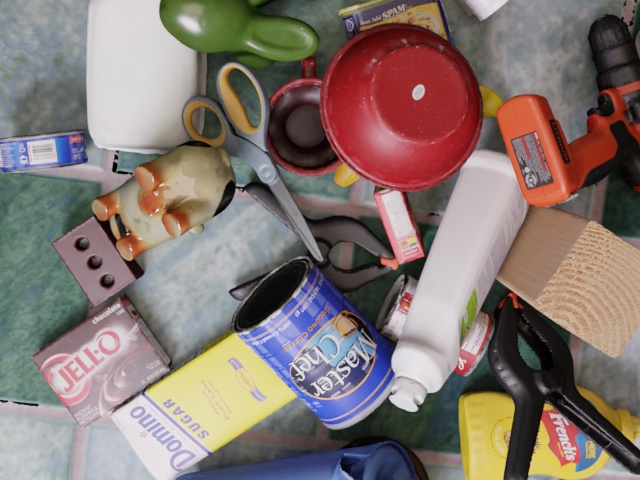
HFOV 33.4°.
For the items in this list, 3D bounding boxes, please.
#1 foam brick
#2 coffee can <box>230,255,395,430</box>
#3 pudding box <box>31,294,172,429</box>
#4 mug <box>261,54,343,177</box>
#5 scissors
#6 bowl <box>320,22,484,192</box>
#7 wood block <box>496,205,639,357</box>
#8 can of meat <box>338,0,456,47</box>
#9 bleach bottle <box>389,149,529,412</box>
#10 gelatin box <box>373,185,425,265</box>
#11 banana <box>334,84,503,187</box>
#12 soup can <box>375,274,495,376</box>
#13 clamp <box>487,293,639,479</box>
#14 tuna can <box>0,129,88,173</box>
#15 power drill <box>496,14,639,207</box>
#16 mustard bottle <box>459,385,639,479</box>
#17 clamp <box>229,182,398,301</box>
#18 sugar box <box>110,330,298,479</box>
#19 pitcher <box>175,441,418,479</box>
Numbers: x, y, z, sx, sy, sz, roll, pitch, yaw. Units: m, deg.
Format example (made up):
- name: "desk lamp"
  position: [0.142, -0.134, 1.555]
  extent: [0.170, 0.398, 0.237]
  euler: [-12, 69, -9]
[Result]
- name: "foam brick"
  position: [-0.220, 0.019, 1.062]
  extent: [0.053, 0.051, 0.078]
  euler: [-33, 97, 2]
- name: "coffee can"
  position: [-0.002, 0.099, 1.031]
  extent: [0.103, 0.103, 0.140]
  euler: [-42, 108, 3]
- name: "pudding box"
  position: [-0.220, 0.122, 1.080]
  extent: [0.113, 0.039, 0.090]
  euler: [-34, 96, 2]
- name: "mug"
  position: [-0.011, -0.122, 1.038]
  extent: [0.093, 0.081, 0.117]
  euler: [-3, 97, -2]
- name: "scissors"
  position: [-0.068, -0.065, 0.998]
  extent: [0.096, 0.016, 0.202]
  euler: [-15, 94, 20]
- name: "bowl"
  position: [0.084, -0.128, 0.980]
  extent: [0.162, 0.055, 0.162]
  euler: [1, 84, -13]
- name: "wood block"
  position: [0.235, 0.030, 1.002]
  extent: [0.090, 0.206, 0.091]
  euler: [32, 94, -6]
- name: "can of meat"
  position: [0.078, -0.199, 1.045]
  extent: [0.102, 0.057, 0.084]
  euler: [-18, 98, -1]
- name: "bleach bottle"
  position: [0.125, 0.041, 0.999]
  extent: [0.068, 0.102, 0.250]
  euler: [16, 62, 23]
- name: "gelatin box"
  position: [0.079, -0.021, 1.049]
  extent: [0.030, 0.089, 0.073]
  euler: [-19, 98, 8]
- name: "banana"
  position: [0.101, -0.114, 1.065]
  extent: [0.198, 0.037, 0.069]
  euler: [-18, 96, 0]
- name: "soup can"
  position: [0.115, 0.085, 1.073]
  extent: [0.102, 0.068, 0.068]
  euler: [27, 95, -4]
- name: "clamp"
  position: [0.228, 0.149, 1.050]
  extent: [0.164, 0.036, 0.210]
  euler: [5, 55, -25]
- name: "tuna can"
  position: [-0.268, -0.086, 1.031]
  extent: [0.086, 0.086, 0.034]
  euler: [-6, 98, -2]
- name: "power drill"
  position: [0.257, -0.118, 1.020]
  extent: [0.187, 0.057, 0.184]
  euler: [-18, 88, -33]
- name: "mustard bottle"
  position: [0.242, 0.198, 1.095]
  extent: [0.191, 0.058, 0.096]
  euler: [-4, 84, -2]
- name: "clamp"
  position: [-0.007, 0.001, 1.075]
  extent: [0.171, 0.039, 0.120]
  euler: [-1, 103, -4]
- name: "sugar box"
  position: [-0.114, 0.162, 1.085]
  extent: [0.176, 0.048, 0.093]
  euler: [-35, 97, 1]
- name: "pitcher"
  position: [-0.026, 0.278, 1.029]
  extent: [0.243, 0.144, 0.149]
  euler: [-11, 84, 27]
